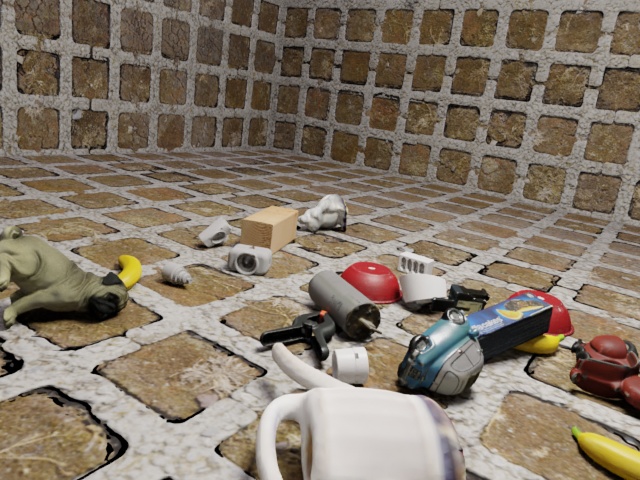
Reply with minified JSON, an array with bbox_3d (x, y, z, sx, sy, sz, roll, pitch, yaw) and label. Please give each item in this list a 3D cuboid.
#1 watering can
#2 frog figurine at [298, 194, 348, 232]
[{"bbox_3d":[0.037,0.215,0.616,0.224,0.103,0.352,6,16,-8],"label":"watering can"},{"bbox_3d":[0.005,-0.084,1.660,0.159,0.124,0.135,-4,-17,-7],"label":"frog figurine"}]
